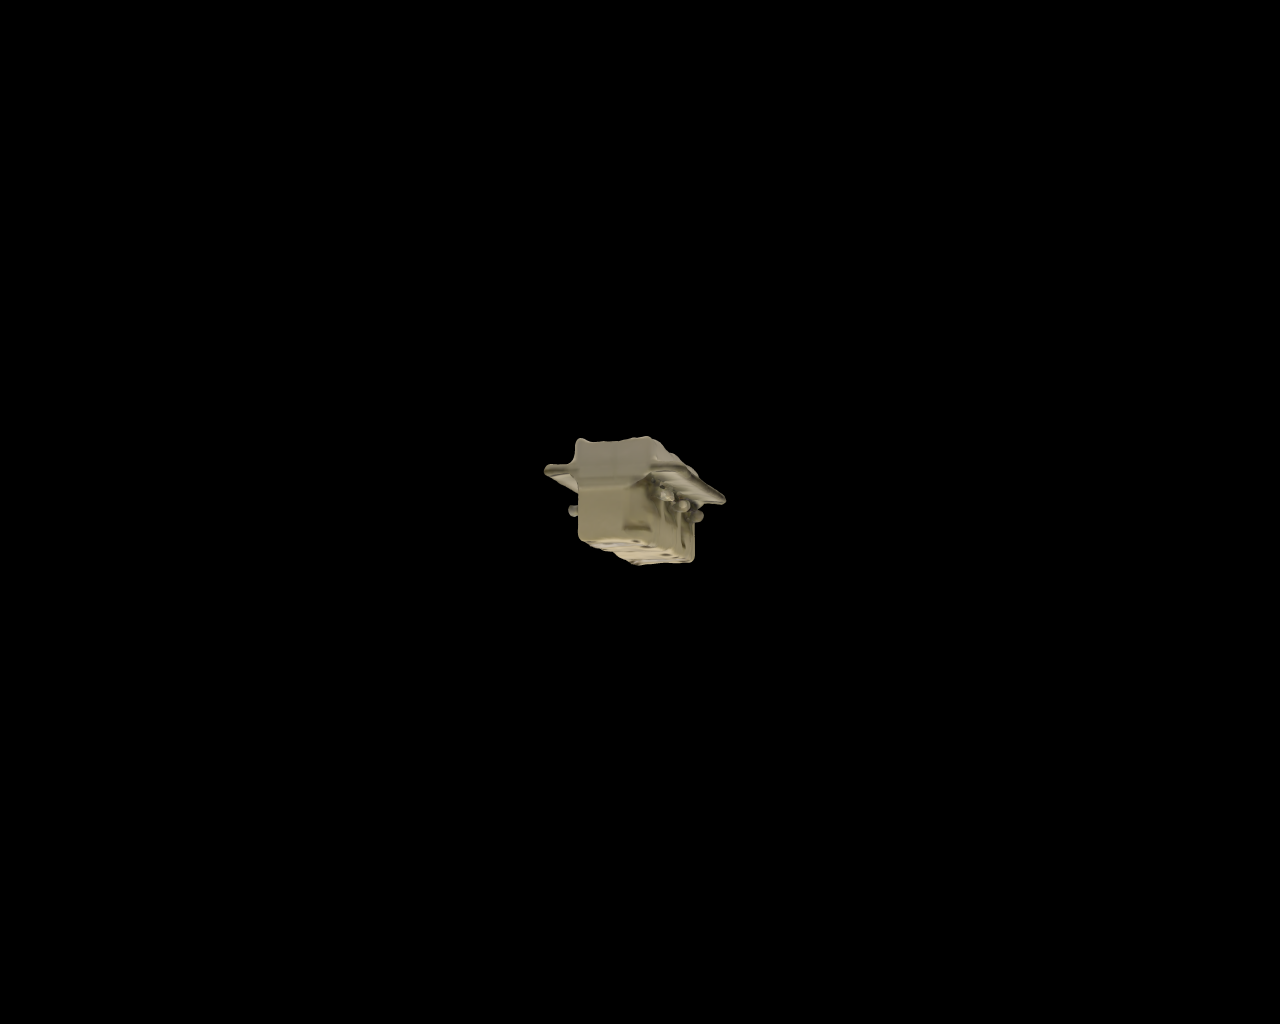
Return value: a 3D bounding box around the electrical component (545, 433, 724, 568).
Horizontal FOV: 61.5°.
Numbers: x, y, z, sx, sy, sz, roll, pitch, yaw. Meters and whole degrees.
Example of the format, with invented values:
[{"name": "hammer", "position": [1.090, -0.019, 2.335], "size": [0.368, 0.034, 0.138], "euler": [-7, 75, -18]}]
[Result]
[{"name": "electrical component", "position": [0.001, -0.003, 0.650], "size": [0.079, 0.063, 0.121], "euler": [-3, -10, 15]}]
